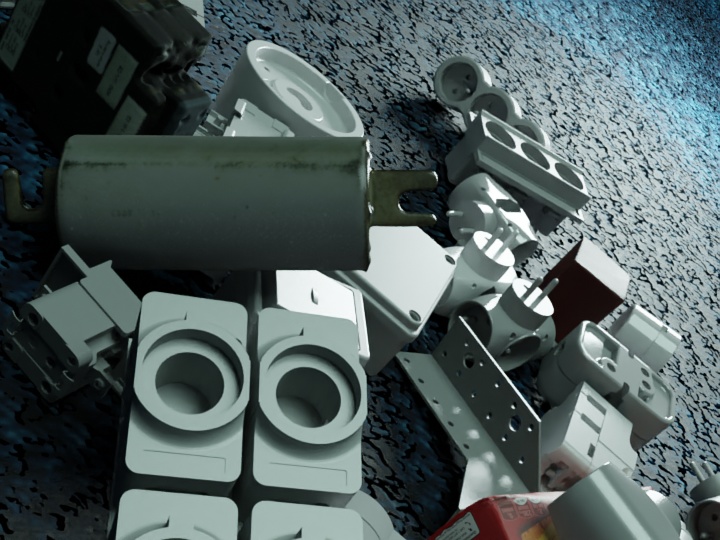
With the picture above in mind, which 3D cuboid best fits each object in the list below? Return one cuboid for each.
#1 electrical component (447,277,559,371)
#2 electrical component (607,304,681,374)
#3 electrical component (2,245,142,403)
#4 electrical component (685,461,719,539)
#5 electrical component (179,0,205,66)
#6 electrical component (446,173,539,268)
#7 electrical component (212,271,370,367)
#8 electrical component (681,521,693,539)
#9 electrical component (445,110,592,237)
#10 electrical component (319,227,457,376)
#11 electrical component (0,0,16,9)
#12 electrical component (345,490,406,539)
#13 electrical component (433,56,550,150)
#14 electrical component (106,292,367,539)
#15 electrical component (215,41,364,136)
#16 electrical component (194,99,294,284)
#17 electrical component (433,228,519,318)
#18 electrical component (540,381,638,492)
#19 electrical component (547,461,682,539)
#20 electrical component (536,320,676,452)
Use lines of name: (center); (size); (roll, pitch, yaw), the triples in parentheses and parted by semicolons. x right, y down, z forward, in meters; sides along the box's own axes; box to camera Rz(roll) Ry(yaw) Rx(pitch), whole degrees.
electrical component: (0.117, 0.034, 0.800); (0.077, 0.079, 0.044); (6, 42, -44)
electrical component: (0.239, 0.063, 0.923); (0.047, 0.055, 0.055); (39, 31, 3)
electrical component: (-0.144, 0.033, 0.554); (0.081, 0.042, 0.064); (47, 33, 9)
electrical component: (0.282, 0.182, 0.831); (0.077, 0.043, 0.079); (8, 45, -42)
electrical component: (-0.153, -0.181, 0.800); (0.056, 0.050, 0.089); (22, 36, -29)
electrical component: (0.102, -0.040, 0.909); (0.079, 0.043, 0.077); (-3, 52, -49)
electrical component: (-0.035, 0.035, 0.650); (0.096, 0.061, 0.061); (24, 35, -26)
electrical component: (0.220, 0.196, 0.757); (0.035, 0.035, 0.061); (44, 29, 5)
electrical component: (0.143, -0.085, 0.990); (0.121, 0.063, 0.078); (27, 34, -22)
electrical component: (0.000, 0.000, 0.737); (0.109, 0.056, 0.108); (41, 31, -2)
electrical component: (-0.209, -0.190, 0.759); (0.081, 0.042, 0.063); (-15, 65, -53)
electrical component: (-0.018, 0.149, 0.538); (0.138, 0.052, 0.073); (41, 31, -1)
electrical component: (0.135, -0.152, 1.077); (0.138, 0.052, 0.074); (49, 13, 12)
electrical component: (-0.055, 0.105, 0.475); (0.105, 0.060, 0.186); (9, 55, -15)
electrical component: (-0.058, -0.113, 0.804); (0.108, 0.060, 0.108); (34, 25, -18)
electrical component: (-0.085, -0.057, 0.708); (0.079, 0.063, 0.121); (32, 33, -15)
electrical component: (0.090, -0.002, 0.815); (0.077, 0.079, 0.043); (5, 41, -44)
electrical component: (0.155, 0.130, 0.751); (0.056, 0.050, 0.089); (41, 31, 0)
electrical component: (0.153, 0.145, 0.596); (0.079, 0.043, 0.077); (-12, 60, -51)
electrical component: (0.184, 0.094, 0.819); (0.095, 0.059, 0.053); (39, 32, -4)
